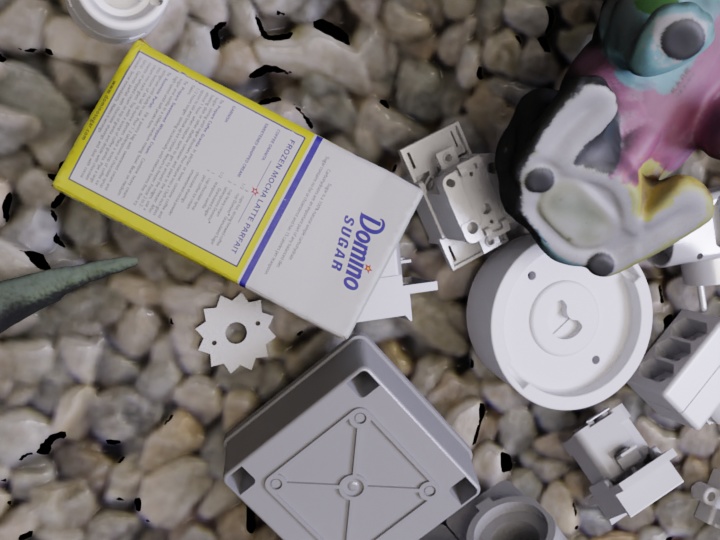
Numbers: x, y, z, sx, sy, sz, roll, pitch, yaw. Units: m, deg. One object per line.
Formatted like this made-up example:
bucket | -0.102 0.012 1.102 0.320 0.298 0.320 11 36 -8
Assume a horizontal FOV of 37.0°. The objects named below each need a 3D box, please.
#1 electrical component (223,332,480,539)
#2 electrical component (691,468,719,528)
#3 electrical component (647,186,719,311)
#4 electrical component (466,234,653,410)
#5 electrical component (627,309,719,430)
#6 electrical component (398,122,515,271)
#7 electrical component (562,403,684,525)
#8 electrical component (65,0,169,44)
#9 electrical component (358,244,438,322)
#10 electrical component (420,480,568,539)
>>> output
electrical component | -0.005 0.112 0.623 0.109 0.056 0.108 -39 107 10
electrical component | 0.268 0.166 0.733 0.066 0.055 0.048 23 89 -19
electrical component | 0.229 -0.013 0.707 0.077 0.043 0.079 -13 99 -16
electrical component | 0.118 0.027 0.667 0.108 0.060 0.108 -2 96 -18
electrical component | 0.232 0.077 0.716 0.077 0.047 0.065 43 82 -17
electrical component | 0.061 -0.044 0.640 0.042 0.064 0.081 -29 103 -15
electrical component | 0.164 0.122 0.687 0.042 0.081 0.063 -31 76 -13
electrical component | -0.129 -0.151 0.575 0.055 0.047 0.055 -2 97 -18
electrical component | 0.000 0.000 0.636 0.081 0.042 0.063 -7 97 -17
electrical component | 0.057 0.204 0.644 0.150 0.089 0.061 -31 125 -12
